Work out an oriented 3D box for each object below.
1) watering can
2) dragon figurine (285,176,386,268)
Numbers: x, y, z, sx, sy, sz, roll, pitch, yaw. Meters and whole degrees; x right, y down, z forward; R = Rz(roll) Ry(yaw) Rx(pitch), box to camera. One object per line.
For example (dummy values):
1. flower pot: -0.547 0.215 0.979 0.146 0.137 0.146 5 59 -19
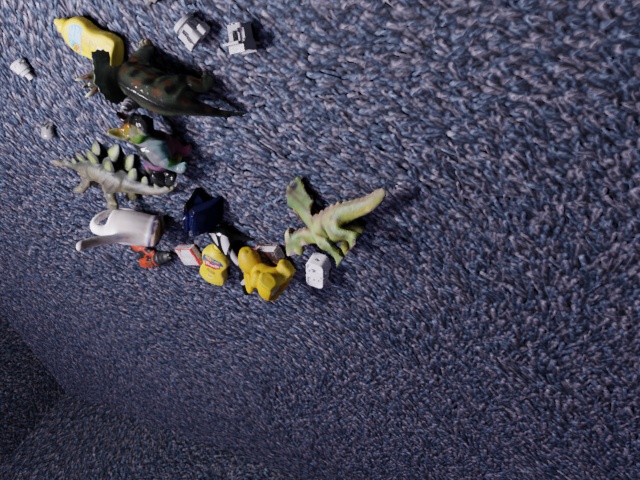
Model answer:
1. watering can: -0.611 -0.025 1.616 0.224 0.353 0.102 9 111 -9
2. dragon figurine: 0.004 -0.067 1.334 0.244 0.124 0.401 38 137 8
